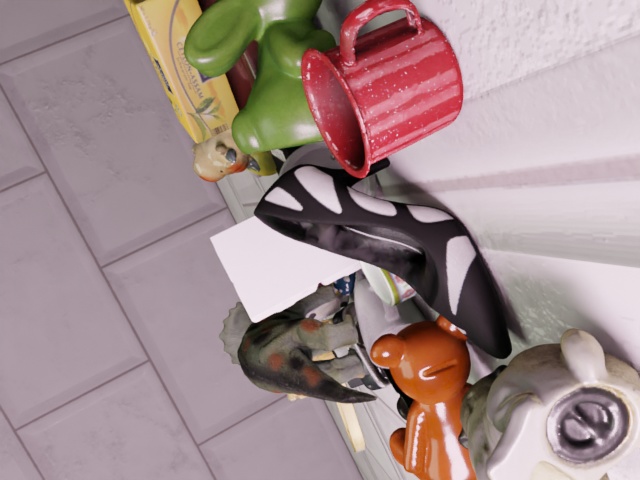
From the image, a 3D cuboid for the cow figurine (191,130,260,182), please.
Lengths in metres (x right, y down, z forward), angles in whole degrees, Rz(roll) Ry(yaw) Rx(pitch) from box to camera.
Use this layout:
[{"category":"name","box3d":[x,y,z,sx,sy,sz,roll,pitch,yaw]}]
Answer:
[{"category":"cow figurine","box3d":[-0.128,-0.175,0.776,0.127,0.194,0.085,24,-176,33]}]

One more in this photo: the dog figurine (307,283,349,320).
[{"category":"dog figurine","box3d":[-0.040,0.017,0.977,0.219,0.108,0.191,59,172,40]}]

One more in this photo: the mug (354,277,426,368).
[{"category":"mug","box3d":[0.078,0.086,0.665,0.107,0.081,0.109,-117,1,-50]}]

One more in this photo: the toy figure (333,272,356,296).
[{"category":"toy figure","box3d":[0.014,0.014,0.843,0.154,0.058,0.064,57,176,4]}]

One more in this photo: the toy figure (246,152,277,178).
[{"category":"toy figure","box3d":[-0.121,-0.189,0.921,0.180,0.082,0.089,64,171,9]}]

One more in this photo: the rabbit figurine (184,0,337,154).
[{"category":"rabbit figurine","box3d":[-0.033,-0.166,0.466,0.121,0.159,0.170,-125,25,-81]}]

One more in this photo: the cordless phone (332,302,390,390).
[{"category":"cordless phone","box3d":[0.087,0.160,0.843,0.146,0.089,0.184,63,157,9]}]

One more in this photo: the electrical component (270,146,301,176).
[{"category":"electrical component","box3d":[-0.019,-0.088,0.751,0.115,0.058,0.134,47,161,61]}]

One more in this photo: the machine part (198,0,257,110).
[{"category":"machine part","box3d":[-0.073,-0.226,0.610,0.201,0.087,0.201,63,169,-6]}]

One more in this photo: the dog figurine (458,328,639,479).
[{"category":"dog figurine","box3d":[0.153,0.119,0.398,0.191,0.121,0.172,-93,13,-76]}]

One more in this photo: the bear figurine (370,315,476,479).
[{"category":"bear figurine","box3d":[0.117,0.162,0.565,0.195,0.120,0.132,67,172,-10]}]

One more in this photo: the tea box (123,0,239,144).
[{"category":"tea box","box3d":[-0.163,-0.214,0.643,0.098,0.068,0.169,47,160,51]}]

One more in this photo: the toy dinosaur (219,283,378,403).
[{"category":"toy dinosaur","box3d":[-0.048,0.149,0.737,0.405,0.192,0.131,-144,35,-85]}]

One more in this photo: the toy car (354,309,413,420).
[{"category":"toy car","box3d":[0.109,0.161,0.726,0.202,0.056,0.073,58,144,29]}]

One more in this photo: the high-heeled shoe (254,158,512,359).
[{"category":"high-heeled shoe","box3d":[0.047,0.020,0.479,0.249,0.145,0.086,59,169,27]}]
